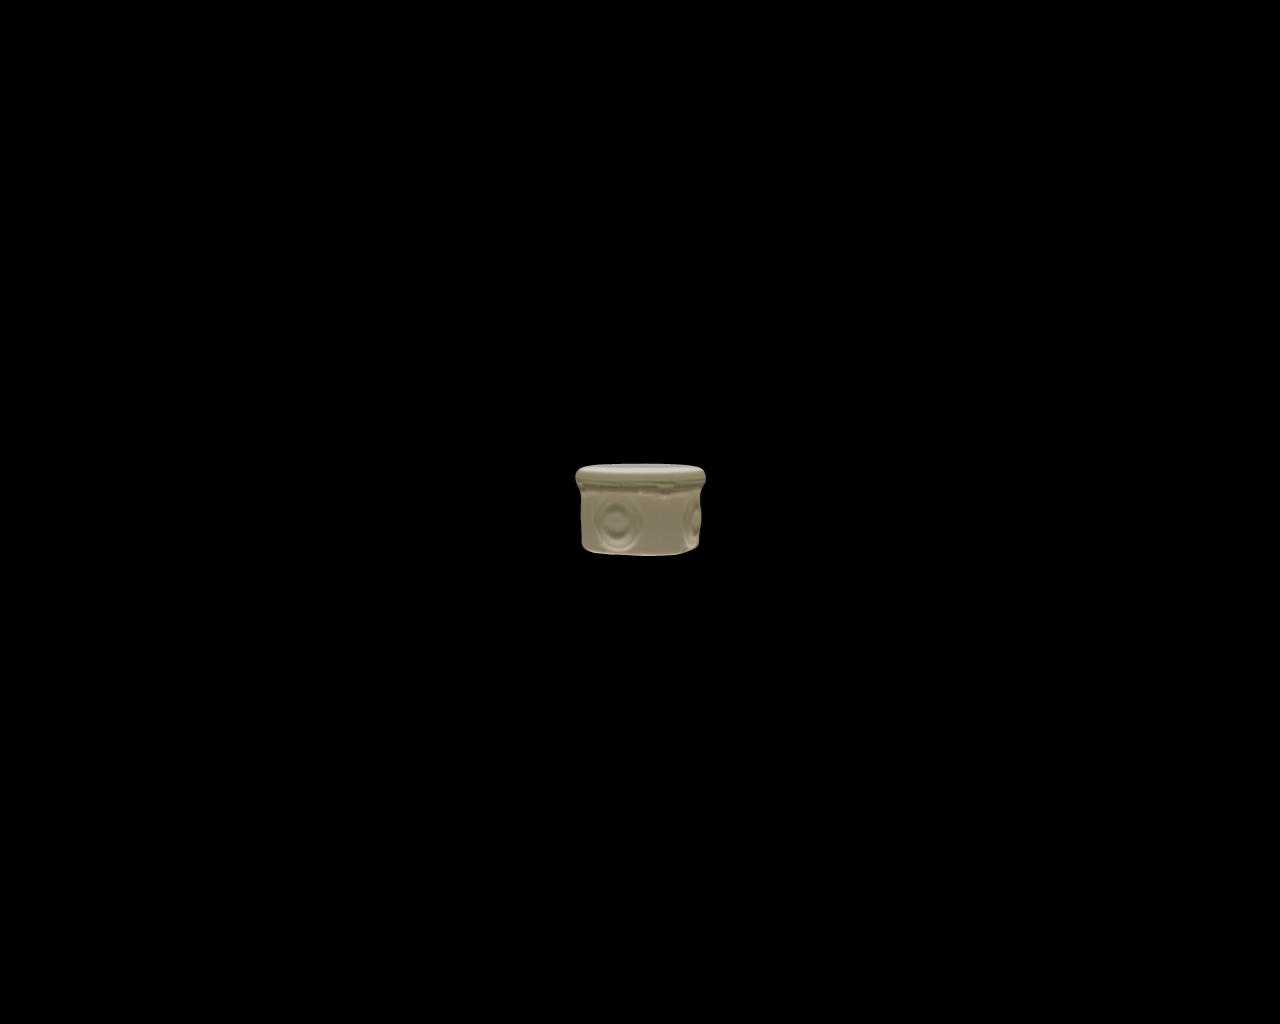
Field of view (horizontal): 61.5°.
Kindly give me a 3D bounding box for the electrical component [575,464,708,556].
[{"bbox_3d":[0.001,-0.003,0.650,0.080,0.051,0.080,0,5,0],"label":"electrical component"}]
